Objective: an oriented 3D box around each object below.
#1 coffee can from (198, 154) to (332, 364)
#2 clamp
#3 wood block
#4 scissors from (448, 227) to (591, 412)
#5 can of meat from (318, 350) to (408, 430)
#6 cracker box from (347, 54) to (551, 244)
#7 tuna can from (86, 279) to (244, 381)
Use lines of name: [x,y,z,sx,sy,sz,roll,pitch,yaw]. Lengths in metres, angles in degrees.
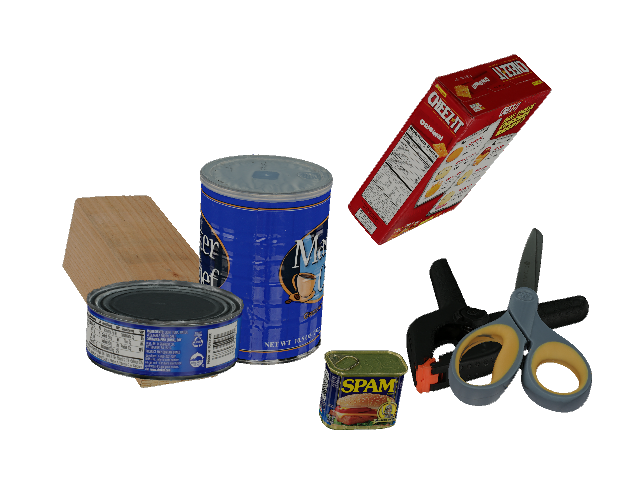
coffee can: [-0.046,0.013,0.846,0.103,0.140,0.103,3,20,-1]
clamp: [0.134,0.078,1.000,0.165,0.036,0.209,19,32,34]
wood block: [-0.178,0.045,1.086,0.090,0.091,0.206,-4,35,-36]
scissors: [0.152,0.052,0.713,0.096,0.016,0.201,19,37,24]
can of meat: [0.051,0.187,1.329,0.102,0.084,0.057,2,23,-15]
cracker box: [0.144,-0.105,1.226,0.163,0.072,0.214,-24,-24,-45]
tuna can: [-0.086,0.048,0.589,0.086,0.034,0.086,4,12,-1]
